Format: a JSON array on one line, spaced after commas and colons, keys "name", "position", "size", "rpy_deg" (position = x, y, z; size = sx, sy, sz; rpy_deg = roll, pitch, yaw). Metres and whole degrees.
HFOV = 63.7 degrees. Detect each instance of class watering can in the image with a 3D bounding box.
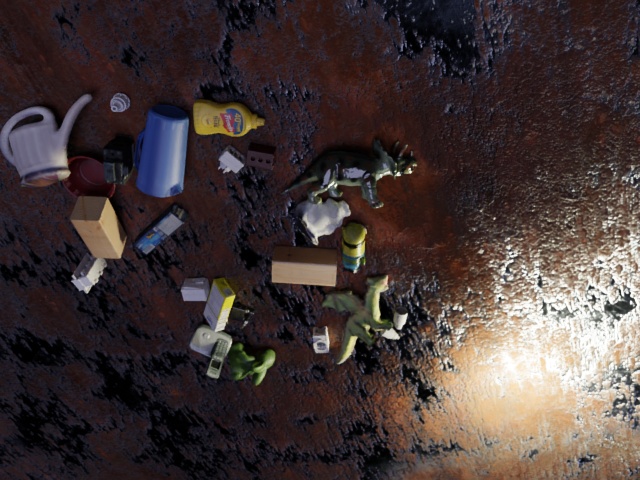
[{"name": "watering can", "position": [-0.759, -0.272, 1.444], "size": [0.346, 0.104, 0.224], "rpy_deg": [-13, 93, 19]}]

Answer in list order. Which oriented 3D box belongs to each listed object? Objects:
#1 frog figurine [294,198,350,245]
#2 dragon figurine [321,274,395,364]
[{"name": "frog figurine", "position": [0.005, -0.080, 1.582], "size": [0.161, 0.122, 0.136], "rpy_deg": [-39, 104, -16]}, {"name": "dragon figurine", "position": [0.111, 0.269, 1.819], "size": [0.242, 0.124, 0.404], "rpy_deg": [44, 115, -4]}]
